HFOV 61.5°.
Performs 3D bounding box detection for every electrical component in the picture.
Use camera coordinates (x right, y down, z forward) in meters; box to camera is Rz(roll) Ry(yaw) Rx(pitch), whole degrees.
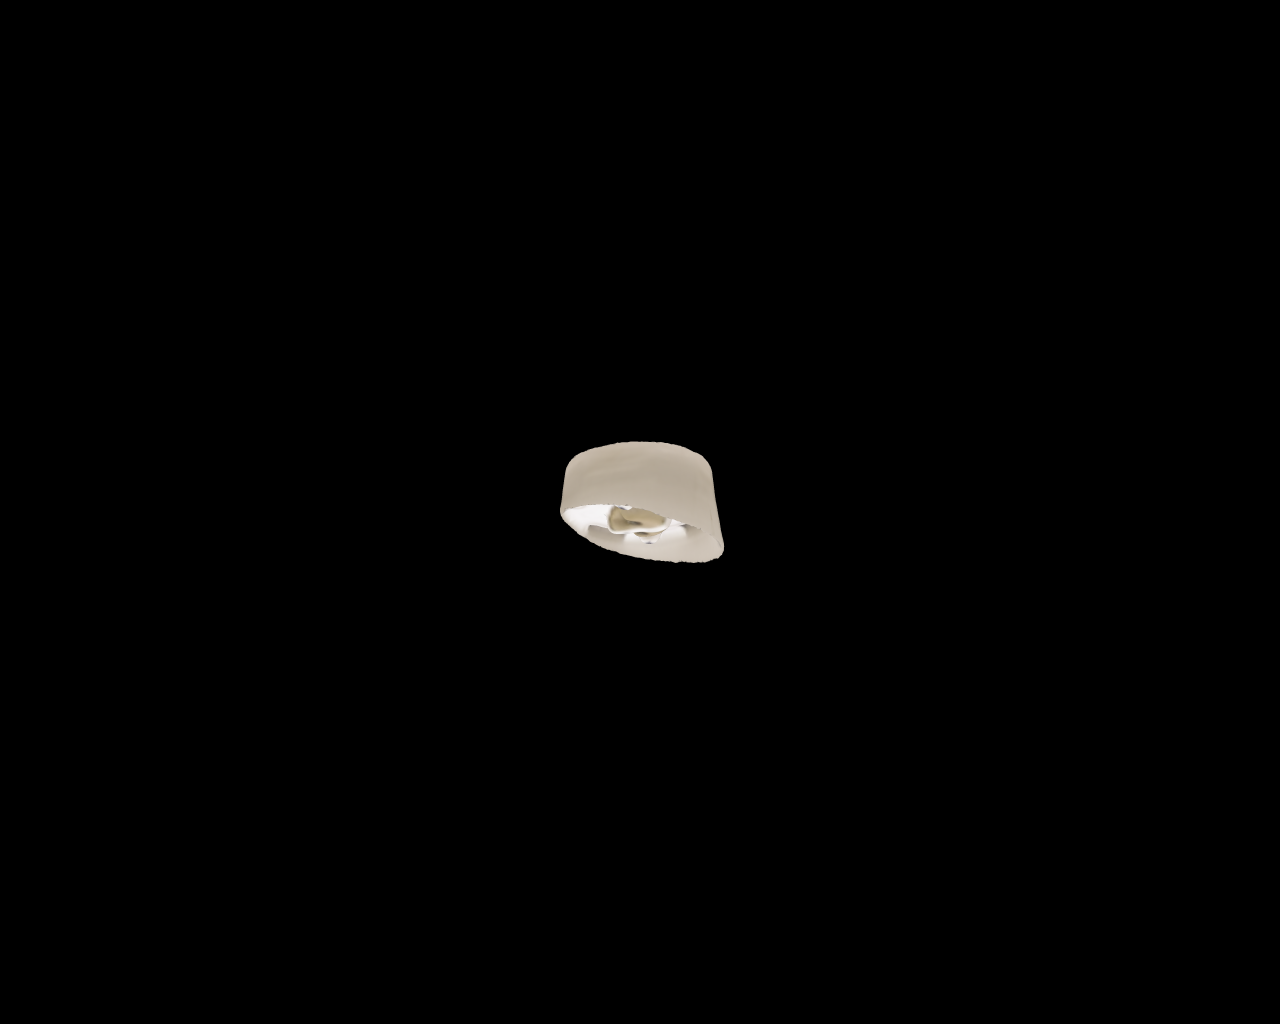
[{"bbox_3d":[0.001,-0.003,0.650,0.099,0.064,0.099,0,-22,0],"label":"electrical component"}]
